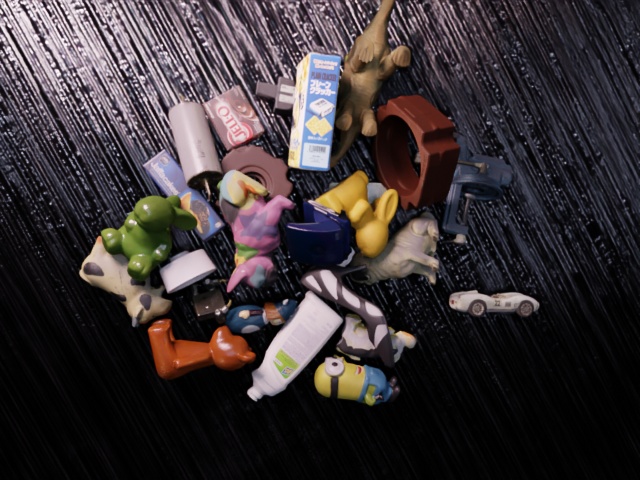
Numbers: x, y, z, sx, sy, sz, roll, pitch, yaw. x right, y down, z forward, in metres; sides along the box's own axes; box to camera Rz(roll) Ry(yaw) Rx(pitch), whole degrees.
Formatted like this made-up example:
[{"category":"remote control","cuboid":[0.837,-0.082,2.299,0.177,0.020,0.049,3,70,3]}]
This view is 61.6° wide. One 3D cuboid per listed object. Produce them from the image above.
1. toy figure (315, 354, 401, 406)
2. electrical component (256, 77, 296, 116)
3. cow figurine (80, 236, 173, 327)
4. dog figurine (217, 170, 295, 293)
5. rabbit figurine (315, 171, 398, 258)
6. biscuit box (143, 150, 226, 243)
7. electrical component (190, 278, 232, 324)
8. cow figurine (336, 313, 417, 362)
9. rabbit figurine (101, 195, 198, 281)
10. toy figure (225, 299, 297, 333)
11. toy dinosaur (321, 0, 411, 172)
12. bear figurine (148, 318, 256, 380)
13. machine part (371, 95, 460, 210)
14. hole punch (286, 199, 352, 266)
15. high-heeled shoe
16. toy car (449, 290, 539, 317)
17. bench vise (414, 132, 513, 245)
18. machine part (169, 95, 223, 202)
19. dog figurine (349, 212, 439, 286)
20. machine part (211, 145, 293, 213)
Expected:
[{"category":"toy figure","cuboid":[0.078,0.310,1.159,0.180,0.082,0.089,19,83,-6]},{"category":"electrical component","cuboid":[-0.080,-0.311,1.169,0.119,0.048,0.074,5,88,-9]},{"category":"cow figurine","cuboid":[-0.390,0.093,1.091,0.195,0.085,0.127,31,78,-10]},{"category":"dog figurine","cuboid":[-0.148,-0.007,1.066,0.191,0.108,0.219,29,89,-10]},{"category":"rabbit figurine","cuboid":[0.087,-0.049,1.135,0.162,0.122,0.173,-33,90,-24]},{"category":"biscuit box","cuboid":[-0.282,-0.090,1.124,0.063,0.059,0.202,-39,94,-9]},{"category":"electrical component","cuboid":[-0.226,0.126,1.118,0.078,0.045,0.102,-8,54,-15]},{"category":"cow figurine","cuboid":[0.124,0.227,1.178,0.167,0.068,0.098,18,91,-5]},{"category":"rabbit figurine","cuboid":[-0.312,-0.021,1.022,0.159,0.170,0.121,-31,77,-40]},{"category":"toy figure","cuboid":[-0.121,0.160,1.134,0.155,0.064,0.057,-11,95,5]},{"category":"toy dinosaur","cuboid":[0.097,-0.359,1.119,0.105,0.199,0.471,22,96,-17]},{"category":"bear figurine","cuboid":[-0.237,0.212,1.093,0.196,0.120,0.131,-12,93,-10]},{"category":"machine part","cuboid":[0.195,-0.181,1.117,0.087,0.201,0.201,-15,136,-21]},{"category":"hole punch","cuboid":[-0.002,-0.003,1.058,0.116,0.142,0.092,24,51,23]},{"category":"high-heeled shoe","cuboid":[0.058,0.159,1.104,0.145,0.086,0.248,-18,84,4]},{"category":"toy car","cuboid":[0.397,0.144,1.222,0.202,0.073,0.056,1,89,-9]},{"category":"bench vise","cuboid":[0.309,-0.112,1.193,0.224,0.129,0.240,14,80,-10]},{"category":"machine part","cuboid":[-0.254,-0.192,1.098,0.079,0.079,0.243,-15,71,-9]},{"category":"dog figurine","cuboid":[0.161,0.016,1.184,0.191,0.121,0.172,2,54,8]},{"category":"machine part","cuboid":[-0.146,-0.114,1.150,0.179,0.056,0.179,0,88,-9]}]
